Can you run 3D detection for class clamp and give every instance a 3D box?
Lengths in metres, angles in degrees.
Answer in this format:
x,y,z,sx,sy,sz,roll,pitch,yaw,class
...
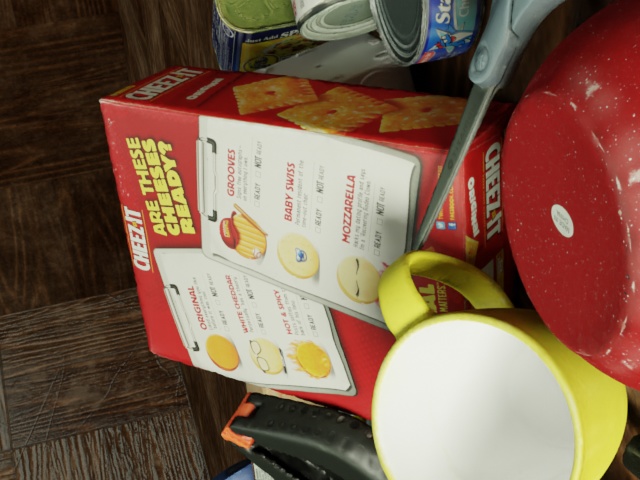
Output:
x,y,z,sx,sy,sz,roll,pitch,yaw,class
0.044,0.148,0.580,0.210,0.036,0.164,22,144,19,clamp

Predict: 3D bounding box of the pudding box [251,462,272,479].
x,y,z,sx,sy,sz,roll,pitch,yaw,class
0.002,0.197,0.882,0.039,0.113,0.090,-68,-22,-52,pudding box

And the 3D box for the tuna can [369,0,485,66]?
x,y,z,sx,sy,sz,roll,pitch,yaw,class
0.051,-0.133,0.539,0.086,0.033,0.086,168,90,-78,tuna can

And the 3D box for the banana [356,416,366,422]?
x,y,z,sx,sy,sz,roll,pitch,yaw,class
0.028,0.079,0.845,0.070,0.037,0.198,30,141,33,banana

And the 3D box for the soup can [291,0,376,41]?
x,y,z,sx,sy,sz,roll,pitch,yaw,class
0.007,-0.175,0.616,0.068,0.068,0.102,135,122,-75,soup can

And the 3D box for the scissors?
x,y,z,sx,sy,sz,roll,pitch,yaw,class
0.068,-0.089,0.425,0.202,0.016,0.096,118,151,-45,scissors

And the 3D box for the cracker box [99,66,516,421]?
x,y,z,sx,sy,sz,roll,pitch,yaw,class
-0.004,0.001,0.568,0.214,0.072,0.164,12,122,32,cracker box

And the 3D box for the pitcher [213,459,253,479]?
x,y,z,sx,sy,sz,roll,pitch,yaw,class
-0.016,0.312,0.985,0.243,0.149,0.145,59,173,8,pitcher

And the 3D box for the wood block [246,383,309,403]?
x,y,z,sx,sy,sz,roll,pitch,yaw,class
-0.022,0.075,0.930,0.091,0.090,0.206,-135,36,-68,wood block

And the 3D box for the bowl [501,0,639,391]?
x,y,z,sx,sy,sz,roll,pitch,yaw,class
0.106,-0.010,0.365,0.162,0.055,0.162,168,90,-77,bowl

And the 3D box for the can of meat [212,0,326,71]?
x,y,z,sx,sy,sz,roll,pitch,yaw,class
-0.020,-0.147,0.691,0.084,0.102,0.057,111,145,-72,can of meat

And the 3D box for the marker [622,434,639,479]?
x,y,z,sx,sy,sz,roll,pitch,yaw,class
0.144,0.099,0.379,0.121,0.020,0.020,-138,38,-69,marker
